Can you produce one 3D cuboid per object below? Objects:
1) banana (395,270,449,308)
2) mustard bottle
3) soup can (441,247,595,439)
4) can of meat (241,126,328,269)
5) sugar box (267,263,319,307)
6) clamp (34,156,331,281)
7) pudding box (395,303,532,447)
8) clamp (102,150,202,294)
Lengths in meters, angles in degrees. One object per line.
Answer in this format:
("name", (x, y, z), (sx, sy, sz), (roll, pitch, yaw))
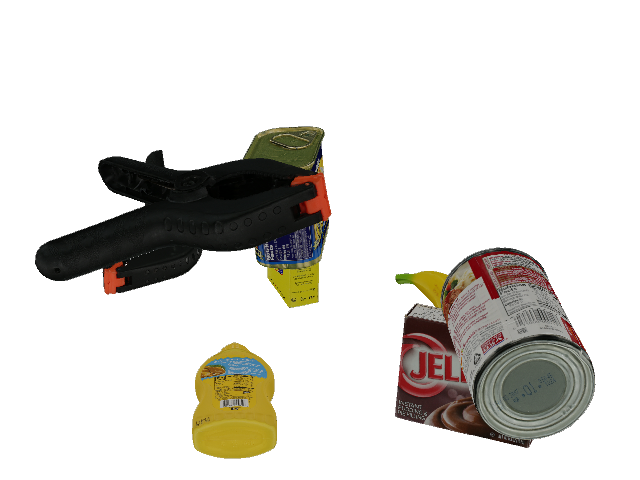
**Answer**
("banana", (0.126, 0.084, 1.086), (0.070, 0.037, 0.198), (-28, 29, 10))
("mustard bottle", (-0.103, 0.181, 1.279), (0.096, 0.058, 0.191), (-3, 28, -3))
("soup can", (0.111, 0.057, 0.611), (0.068, 0.068, 0.102), (0, 27, -4))
("can of meat", (-0.025, -0.034, 0.844), (0.057, 0.084, 0.102), (-3, 24, 8))
("sugar box", (-0.035, -0.018, 1.291), (0.048, 0.176, 0.093), (-10, 25, -18))
("clamp", (-0.083, -0.014, 0.634), (0.172, 0.039, 0.120), (-1, 39, 24))
("pudding box", (0.119, 0.105, 0.846), (0.114, 0.090, 0.039), (10, 21, 17))
("clamp", (-0.152, -0.018, 1.035), (0.165, 0.036, 0.209), (25, 40, 23))
